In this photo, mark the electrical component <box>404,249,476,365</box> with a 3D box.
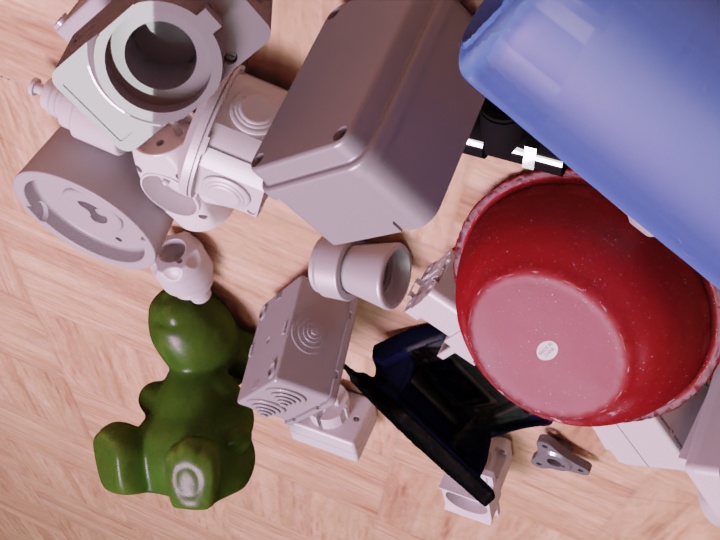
[{"bbox_3d":[0.067,0.022,0.695,0.064,0.042,0.081,35,150,-8],"label":"electrical component"}]

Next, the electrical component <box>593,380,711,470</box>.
[{"bbox_3d":[0.172,0.074,0.670,0.061,0.061,0.096,-2,141,42],"label":"electrical component"}]

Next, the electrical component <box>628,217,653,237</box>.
[{"bbox_3d":[0.137,-0.045,0.525,0.046,0.040,0.040,36,151,-8],"label":"electrical component"}]

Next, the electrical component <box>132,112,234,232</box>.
[{"bbox_3d":[-0.097,-0.061,0.689,0.079,0.044,0.077,12,149,24],"label":"electrical component"}]

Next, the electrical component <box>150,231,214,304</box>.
[{"bbox_3d":[-0.133,0.003,0.828,0.043,0.043,0.062,13,150,24],"label":"electrical component"}]

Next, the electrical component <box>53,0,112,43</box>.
[{"bbox_3d":[-0.099,-0.137,0.543,0.061,0.061,0.096,40,149,-24],"label":"electrical component"}]

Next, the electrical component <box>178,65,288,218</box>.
[{"bbox_3d":[-0.068,-0.073,0.609,0.051,0.080,0.080,22,152,-3],"label":"electrical component"}]

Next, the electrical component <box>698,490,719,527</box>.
[{"bbox_3d":[0.289,0.163,0.741,0.079,0.043,0.077,38,150,-19],"label":"electrical component"}]

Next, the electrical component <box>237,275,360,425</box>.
[{"bbox_3d":[-0.047,0.059,0.794,0.048,0.099,0.100,22,154,-18],"label":"electrical component"}]

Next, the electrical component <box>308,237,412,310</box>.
[{"bbox_3d":[0.000,0.000,0.709,0.055,0.045,0.045,11,148,29],"label":"electrical component"}]

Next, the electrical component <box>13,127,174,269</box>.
[{"bbox_3d":[-0.176,-0.056,0.744,0.108,0.060,0.108,21,154,11],"label":"electrical component"}]

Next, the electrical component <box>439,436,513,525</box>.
[{"bbox_3d":[0.098,0.168,0.890,0.042,0.063,0.081,17,150,21],"label":"electrical component"}]

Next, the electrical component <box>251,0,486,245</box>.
[{"bbox_3d":[0.008,-0.076,0.503,0.057,0.113,0.078,40,149,-30],"label":"electrical component"}]

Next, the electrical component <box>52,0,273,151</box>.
[{"bbox_3d":[-0.087,-0.102,0.480,0.089,0.055,0.050,-35,117,17],"label":"electrical component"}]

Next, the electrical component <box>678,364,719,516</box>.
[{"bbox_3d":[0.232,0.107,0.639,0.061,0.096,0.061,0,142,42],"label":"electrical component"}]

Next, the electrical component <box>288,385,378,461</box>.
[{"bbox_3d":[-0.026,0.121,0.933,0.066,0.047,0.076,17,151,17],"label":"electrical component"}]

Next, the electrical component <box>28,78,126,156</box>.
[{"bbox_3d":[-0.175,-0.103,0.688,0.078,0.040,0.040,23,152,6],"label":"electrical component"}]
